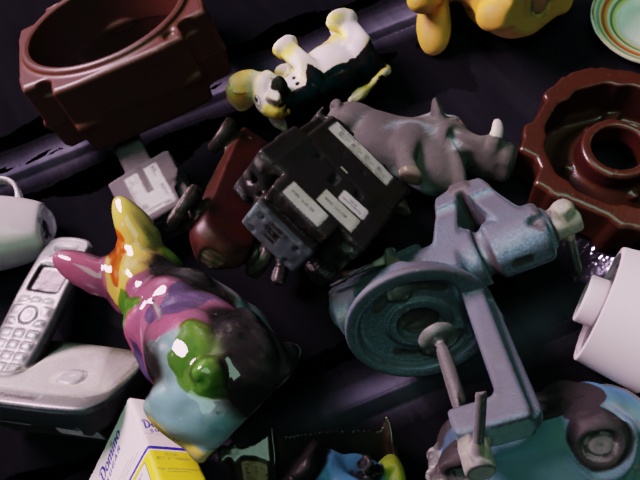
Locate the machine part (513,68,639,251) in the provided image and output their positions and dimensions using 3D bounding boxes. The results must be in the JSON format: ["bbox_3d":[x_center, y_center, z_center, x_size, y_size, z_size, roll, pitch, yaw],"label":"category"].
[{"bbox_3d":[0.275,-0.078,0.504,0.179,0.056,0.179,-3,66,7],"label":"machine part"}]

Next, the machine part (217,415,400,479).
[{"bbox_3d":[-0.008,0.173,0.430,0.139,0.084,0.039,-5,45,-4],"label":"machine part"}]

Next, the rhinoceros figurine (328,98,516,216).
[{"bbox_3d":[0.091,-0.087,0.529,0.190,0.073,0.112,15,59,16],"label":"rhinoceros figurine"}]

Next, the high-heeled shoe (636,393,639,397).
[{"bbox_3d":[0.337,0.043,0.457,0.086,0.145,0.249,40,45,-8],"label":"high-heeled shoe"}]

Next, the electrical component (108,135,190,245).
[{"bbox_3d":[-0.176,-0.054,0.558,0.075,0.047,0.119,-34,67,-8],"label":"electrical component"}]

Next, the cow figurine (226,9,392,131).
[{"bbox_3d":[-0.012,-0.167,0.577,0.167,0.068,0.098,-30,72,-5],"label":"cow figurine"}]

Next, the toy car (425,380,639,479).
[{"bbox_3d":[0.164,0.171,0.391,0.162,0.109,0.103,-21,84,8],"label":"toy car"}]

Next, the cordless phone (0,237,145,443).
[{"bbox_3d":[-0.223,0.082,0.493,0.147,0.088,0.184,4,58,9],"label":"cordless phone"}]

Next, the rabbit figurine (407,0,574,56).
[{"bbox_3d":[0.167,-0.279,0.590,0.162,0.121,0.173,-46,55,-2],"label":"rabbit figurine"}]

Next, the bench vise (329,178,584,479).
[{"bbox_3d":[0.114,0.059,0.412,0.224,0.128,0.241,-15,36,9],"label":"bench vise"}]

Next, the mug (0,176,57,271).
[{"bbox_3d":[-0.331,-0.016,0.552,0.107,0.080,0.109,-4,58,-6],"label":"mug"}]

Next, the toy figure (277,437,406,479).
[{"bbox_3d":[0.051,0.208,0.373,0.180,0.082,0.089,41,40,1],"label":"toy figure"}]

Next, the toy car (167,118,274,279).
[{"bbox_3d":[-0.075,-0.043,0.489,0.089,0.053,0.202,31,31,-18],"label":"toy car"}]

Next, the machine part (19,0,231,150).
[{"bbox_3d":[-0.212,-0.205,0.581,0.201,0.087,0.201,-26,51,-2],"label":"machine part"}]

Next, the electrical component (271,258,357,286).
[{"bbox_3d":[-0.002,-0.003,0.517,0.078,0.045,0.102,-6,63,26],"label":"electrical component"}]

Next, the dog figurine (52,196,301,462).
[{"bbox_3d":[-0.128,0.058,0.440,0.219,0.191,0.108,42,84,5],"label":"dog figurine"}]

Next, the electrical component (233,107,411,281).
[{"bbox_3d":[-0.001,-0.036,0.446,0.115,0.058,0.134,44,45,1],"label":"electrical component"}]
